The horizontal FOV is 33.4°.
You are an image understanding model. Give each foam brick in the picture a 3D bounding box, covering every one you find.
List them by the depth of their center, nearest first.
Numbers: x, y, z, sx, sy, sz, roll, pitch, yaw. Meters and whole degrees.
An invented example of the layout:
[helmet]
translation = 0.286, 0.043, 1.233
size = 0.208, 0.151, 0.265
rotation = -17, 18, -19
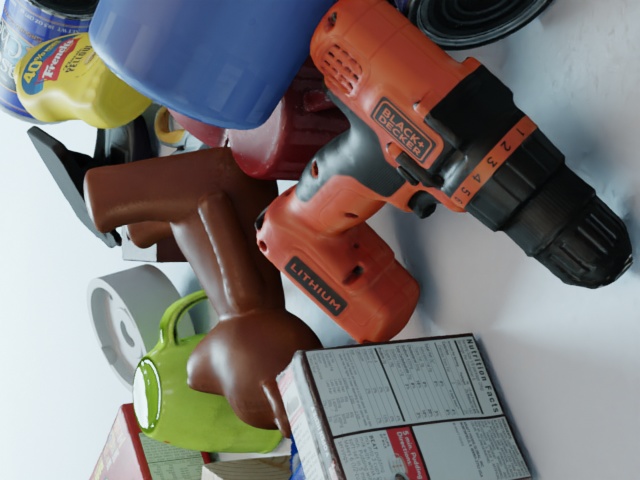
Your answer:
[foam brick]
translation = -0.129, -0.007, 0.898
size = 0.078, 0.051, 0.053
rotation = -1, 89, 59

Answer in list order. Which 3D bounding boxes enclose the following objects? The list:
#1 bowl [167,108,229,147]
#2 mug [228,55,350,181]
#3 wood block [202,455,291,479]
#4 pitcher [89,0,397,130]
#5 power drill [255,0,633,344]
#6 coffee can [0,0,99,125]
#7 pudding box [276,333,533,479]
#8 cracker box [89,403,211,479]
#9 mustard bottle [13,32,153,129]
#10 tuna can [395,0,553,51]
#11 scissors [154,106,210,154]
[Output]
[bowl]
translation = -0.077, -0.141, 0.750
size = 0.162, 0.055, 0.162
rotation = -168, 90, -80
[mug]
translation = 0.000, -0.077, 0.655
size = 0.117, 0.081, 0.093
rotation = -1, 89, 59
[wood block]
translation = -0.025, 0.253, 0.690
size = 0.091, 0.090, 0.206
rotation = 15, 103, 57
[pitcher]
translation = -0.011, -0.178, 0.545
size = 0.149, 0.144, 0.243
rotation = 38, 110, 22
[power drill]
translation = 0.050, -0.015, 0.557
size = 0.184, 0.057, 0.188
rotation = 45, 144, 7
[coffee can]
translation = -0.280, -0.204, 1.096
size = 0.140, 0.102, 0.103
rotation = -60, 42, 39
[pudding box]
translation = 0.043, 0.098, 0.555
size = 0.039, 0.113, 0.090
rotation = -57, 43, 46
[cracker box]
translation = -0.127, 0.263, 0.876
size = 0.164, 0.072, 0.214
rotation = -61, 43, 40
[mustard bottle]
translation = -0.227, -0.151, 0.988
size = 0.192, 0.058, 0.096
rotation = 10, 60, 44
[tuna can]
translation = 0.077, -0.132, 0.526
size = 0.086, 0.086, 0.034
rotation = -49, 51, 47
[scissors]
translation = -0.092, -0.070, 0.871
size = 0.202, 0.016, 0.096
rotation = 23, 111, 56
